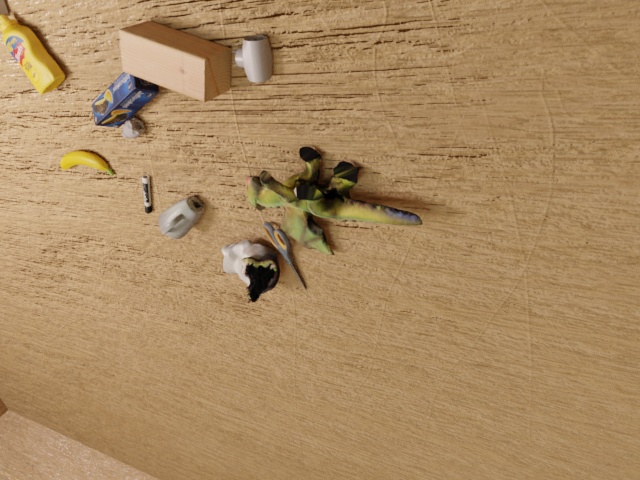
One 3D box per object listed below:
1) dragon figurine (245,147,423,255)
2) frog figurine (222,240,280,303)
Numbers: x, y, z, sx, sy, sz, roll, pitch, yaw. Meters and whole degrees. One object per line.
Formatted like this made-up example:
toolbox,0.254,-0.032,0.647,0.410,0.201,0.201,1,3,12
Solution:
dragon figurine,0.003,-0.054,1.082,0.412,0.124,0.237,27,150,16
frog figurine,-0.171,0.060,1.270,0.161,0.123,0.135,37,158,58
